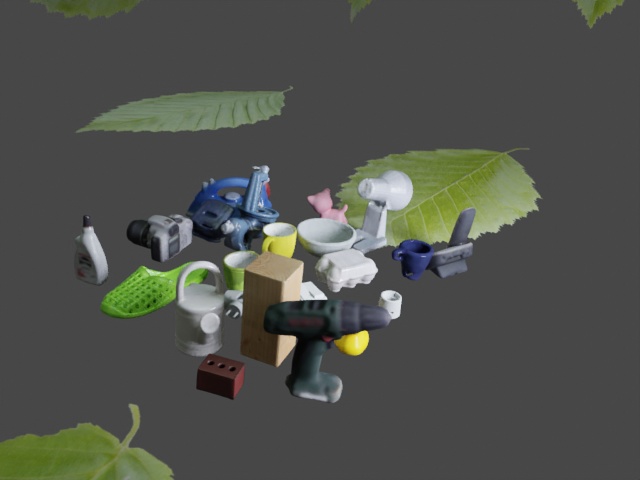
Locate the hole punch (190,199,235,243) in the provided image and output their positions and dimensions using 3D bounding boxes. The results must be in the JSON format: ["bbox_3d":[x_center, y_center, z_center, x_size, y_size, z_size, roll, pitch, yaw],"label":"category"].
[{"bbox_3d":[-0.303,-0.056,1.619,0.108,0.091,0.101,20,30,24],"label":"hole punch"}]

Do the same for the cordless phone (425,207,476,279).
[{"bbox_3d":[0.355,0.000,1.560,0.148,0.185,0.093,-17,35,-37],"label":"cordless phone"}]

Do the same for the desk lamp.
[{"bbox_3d":[0.164,-0.090,1.659,0.117,0.213,0.204,27,33,34],"label":"desk lamp"}]

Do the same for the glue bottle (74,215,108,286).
[{"bbox_3d":[-0.536,0.020,1.328,0.078,0.173,0.037,13,28,13],"label":"glue bottle"}]

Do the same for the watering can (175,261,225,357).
[{"bbox_3d":[-0.238,0.134,1.154,0.101,0.194,0.172,-20,37,-41],"label":"watering can"}]

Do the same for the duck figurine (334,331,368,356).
[{"bbox_3d":[0.070,0.187,1.241,0.077,0.086,0.104,6,27,-1],"label":"duck figurine"}]

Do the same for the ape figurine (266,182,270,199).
[{"bbox_3d":[-0.197,-0.177,1.877,0.076,0.092,0.077,-8,30,-25],"label":"ape figurine"}]

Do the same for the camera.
[{"bbox_3d":[-0.429,-0.024,1.518,0.136,0.101,0.143,15,28,16],"label":"camera"}]

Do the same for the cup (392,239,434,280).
[{"bbox_3d":[0.237,0.059,1.516,0.118,0.095,0.091,-7,30,-25],"label":"cup"}]

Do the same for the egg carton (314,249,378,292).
[{"bbox_3d":[0.066,0.076,1.473,0.151,0.069,0.107,-12,33,-33],"label":"egg carton"}]

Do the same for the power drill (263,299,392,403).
[{"bbox_3d":[0.006,0.198,1.070,0.229,0.208,0.075,9,27,4],"label":"power drill"}]

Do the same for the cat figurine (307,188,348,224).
[{"bbox_3d":[0.025,-0.097,1.745,0.127,0.118,0.067,16,29,17],"label":"cat figurine"}]

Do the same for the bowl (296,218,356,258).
[{"bbox_3d":[0.015,0.006,1.591,0.167,0.075,0.167,5,27,-3],"label":"bowl"}]

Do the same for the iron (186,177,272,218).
[{"bbox_3d":[-0.270,-0.128,1.710,0.258,0.141,0.118,3,27,-8],"label":"iron"}]

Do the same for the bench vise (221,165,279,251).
[{"bbox_3d":[-0.181,-0.083,1.558,0.121,0.220,0.207,12,28,10],"label":"bench vise"}]
